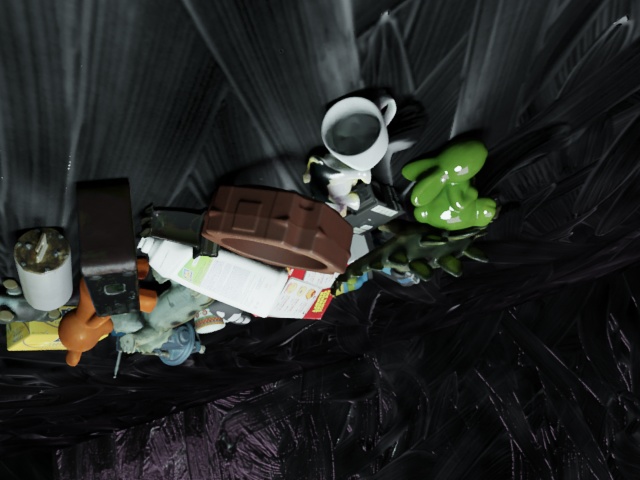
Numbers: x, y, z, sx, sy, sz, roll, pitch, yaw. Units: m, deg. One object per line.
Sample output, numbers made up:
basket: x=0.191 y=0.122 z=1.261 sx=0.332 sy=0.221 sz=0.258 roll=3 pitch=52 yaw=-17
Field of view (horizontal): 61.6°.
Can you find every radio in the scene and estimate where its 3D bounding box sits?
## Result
radio: x=-0.308 y=0.024 z=0.796 sx=0.073 sy=0.131 sz=0.229 roll=-6 pitch=157 yaw=-18

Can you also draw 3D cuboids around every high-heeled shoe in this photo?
high-heeled shoe: x=-0.228 y=0.162 z=1.240 sx=0.145 sy=0.086 sz=0.249 roll=-9 pitch=167 yaw=-36

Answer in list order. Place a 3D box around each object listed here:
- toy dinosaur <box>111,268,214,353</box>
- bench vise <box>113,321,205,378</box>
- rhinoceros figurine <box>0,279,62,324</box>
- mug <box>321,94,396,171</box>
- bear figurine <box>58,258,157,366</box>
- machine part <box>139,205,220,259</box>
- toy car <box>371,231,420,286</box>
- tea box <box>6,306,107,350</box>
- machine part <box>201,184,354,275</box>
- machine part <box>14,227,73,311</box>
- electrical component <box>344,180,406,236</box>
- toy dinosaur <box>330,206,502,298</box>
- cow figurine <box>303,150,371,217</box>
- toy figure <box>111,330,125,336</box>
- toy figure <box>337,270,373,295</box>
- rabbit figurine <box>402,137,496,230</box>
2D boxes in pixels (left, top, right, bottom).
toy dinosaur: x=-0.283 y=0.113 z=1.087 sx=0.405 sy=0.131 sz=0.192 roll=-30 pitch=174 yaw=12
bench vise: x=-0.398 y=0.269 z=1.389 sx=0.224 sy=0.129 sz=0.240 roll=-22 pitch=154 yaw=20
rhinoceros figurine: x=-0.556 y=0.115 z=0.945 sx=0.190 sy=0.073 sz=0.112 roll=2 pitch=163 yaw=-45
mug: x=0.060 y=-0.146 z=0.732 sx=0.109 sy=0.081 sz=0.107 roll=-51 pitch=164 yaw=0
bear figurine: x=-0.391 y=0.131 z=0.971 sx=0.132 sy=0.120 sz=0.195 roll=5 pitch=129 yaw=-36
machine part: x=-0.219 y=-0.015 z=0.861 sx=0.139 sy=0.084 sz=0.039 roll=16 pitch=175 yaw=-36
toy car: x=0.158 y=0.029 z=1.191 sx=0.103 sy=0.162 sz=0.109 roll=-61 pitch=146 yaw=-5
tea box: x=-0.547 y=0.184 z=1.123 sx=0.098 sy=0.068 sz=0.169 roll=-28 pitch=156 yaw=31
machine part: x=-0.062 y=-0.015 z=0.837 sx=0.201 sy=0.087 sz=0.201 roll=8 pitch=166 yaw=26
machine part: x=-0.434 y=0.049 z=0.849 sx=0.079 sy=0.079 sz=0.243 roll=-6 pitch=156 yaw=-25
electrical component: x=0.071 y=-0.055 z=0.986 sx=0.134 sy=0.058 sz=0.115 roll=-28 pitch=155 yaw=29
toy dinosaur: x=0.190 y=0.011 z=1.023 sx=0.471 sy=0.105 sz=0.199 roll=-21 pitch=-162 yaw=-25
cow figurine: x=0.016 y=-0.082 z=0.858 sx=0.098 sy=0.068 sz=0.167 roll=-5 pitch=154 yaw=-13
toy figure: x=-0.404 y=0.182 z=1.238 sx=0.154 sy=0.064 sz=0.057 roll=-12 pitch=129 yaw=-19
toy figure: x=0.041 y=0.098 z=1.311 sx=0.180 sy=0.089 sz=0.082 roll=-11 pitch=153 yaw=-7
rabbit figurine: x=0.224 y=-0.109 z=0.930 sx=0.159 sy=0.121 sz=0.170 roll=-7 pitch=140 yaw=-7
